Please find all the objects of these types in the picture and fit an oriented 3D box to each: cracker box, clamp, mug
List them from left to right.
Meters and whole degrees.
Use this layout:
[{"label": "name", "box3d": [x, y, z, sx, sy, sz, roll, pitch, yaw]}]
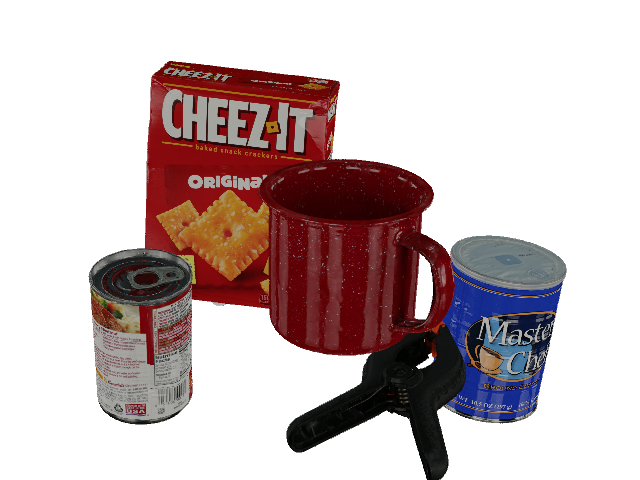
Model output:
[{"label": "cracker box", "box3d": [-0.076, -0.047, 0.989, 0.164, 0.214, 0.072, 7, 22, 4]}, {"label": "mug", "box3d": [0.022, 0.013, 0.574, 0.117, 0.081, 0.093, 20, 30, 35]}, {"label": "clamp", "box3d": [0.068, 0.117, 0.793, 0.120, 0.039, 0.171, 19, 40, 30]}]

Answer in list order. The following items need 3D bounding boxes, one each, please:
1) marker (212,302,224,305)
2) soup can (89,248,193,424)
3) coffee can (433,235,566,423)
[{"label": "marker", "box3d": [-0.116, 0.020, 1.212, 0.020, 0.121, 0.020, 1, 33, -1]}, {"label": "soup can", "box3d": [-0.121, 0.066, 0.729, 0.068, 0.102, 0.068, 3, 30, -2]}, {"label": "coffee can", "box3d": [0.159, 0.079, 0.972, 0.103, 0.140, 0.103, 6, 23, -3]}]
